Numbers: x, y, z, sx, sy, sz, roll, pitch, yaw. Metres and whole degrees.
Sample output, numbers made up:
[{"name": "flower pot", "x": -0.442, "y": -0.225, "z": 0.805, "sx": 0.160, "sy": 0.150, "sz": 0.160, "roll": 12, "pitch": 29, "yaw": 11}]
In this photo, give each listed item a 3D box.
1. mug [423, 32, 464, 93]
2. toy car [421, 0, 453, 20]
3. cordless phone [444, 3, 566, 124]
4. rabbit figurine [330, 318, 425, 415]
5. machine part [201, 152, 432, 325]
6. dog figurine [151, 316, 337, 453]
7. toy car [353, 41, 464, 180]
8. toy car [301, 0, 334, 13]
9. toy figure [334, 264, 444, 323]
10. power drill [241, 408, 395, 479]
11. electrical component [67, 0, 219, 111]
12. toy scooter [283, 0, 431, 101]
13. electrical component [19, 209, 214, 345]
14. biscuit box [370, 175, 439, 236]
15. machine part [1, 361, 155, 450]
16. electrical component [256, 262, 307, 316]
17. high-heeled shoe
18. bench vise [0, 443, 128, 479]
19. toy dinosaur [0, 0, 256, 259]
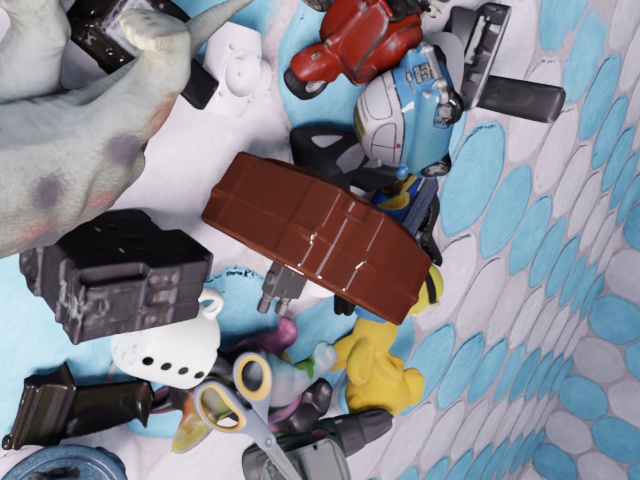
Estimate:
[{"name": "mug", "x": 0.140, "y": -0.218, "z": 0.697, "sx": 0.109, "sy": 0.081, "sz": 0.107, "roll": 30, "pitch": 77, "yaw": -47}, {"name": "toy car", "x": 0.141, "y": -0.348, "z": 0.609, "sx": 0.056, "sy": 0.074, "sz": 0.201, "roll": 8, "pitch": 106, "yaw": -52}, {"name": "cordless phone", "x": 0.251, "y": -0.237, "z": 0.722, "sx": 0.088, "sy": 0.184, "sz": 0.146, "roll": 7, "pitch": 107, "yaw": -48}, {"name": "rabbit figurine", "x": 0.080, "y": 0.190, "z": 0.871, "sx": 0.162, "sy": 0.122, "sz": 0.173, "roll": -2, "pitch": 100, "yaw": -40}, {"name": "machine part", "x": -0.001, "y": -0.002, "z": 0.548, "sx": 0.201, "sy": 0.201, "sz": 0.087, "roll": 33, "pitch": 83, "yaw": -54}, {"name": "dog figurine", "x": -0.095, "y": 0.189, "z": 0.641, "sx": 0.219, "sy": 0.109, "sz": 0.191, "roll": -19, "pitch": 129, "yaw": -38}, {"name": "toy car", "x": 0.089, "y": -0.129, "z": 0.582, "sx": 0.103, "sy": 0.109, "sz": 0.161, "roll": -12, "pitch": 159, "yaw": 0}, {"name": "toy car", "x": -0.016, "y": -0.295, "z": 0.472, "sx": 0.089, "sy": 0.053, "sz": 0.202, "roll": -56, "pitch": 145, "yaw": -4}, {"name": "toy figure", "x": 0.109, "y": 0.078, "z": 0.810, "sx": 0.180, "sy": 0.082, "sz": 0.089, "roll": 1, "pitch": 111, "yaw": -27}, {"name": "power drill", "x": 0.000, "y": 0.286, "z": 0.724, "sx": 0.232, "sy": 0.086, "sz": 0.207, "roll": -18, "pitch": 176, "yaw": -2}, {"name": "electrical component", "x": -0.134, "y": -0.152, "z": 0.420, "sx": 0.075, "sy": 0.048, "sz": 0.119, "roll": -60, "pitch": 144, "yaw": -2}, {"name": "toy scooter", "x": 0.052, "y": -0.214, "z": 0.547, "sx": 0.184, "sy": 0.075, "sz": 0.135, "roll": -31, "pitch": 171, "yaw": -31}, {"name": "electrical component", "x": -0.159, "y": 0.022, "z": 0.443, "sx": 0.134, "sy": 0.115, "sz": 0.058, "roll": -9, "pitch": 123, "yaw": -48}, {"name": "biscuit box", "x": 0.098, "y": -0.024, "z": 0.745, "sx": 0.202, "sy": 0.059, "sz": 0.062, "roll": -59, "pitch": 147, "yaw": -25}, {"name": "machine part", "x": -0.223, "y": 0.158, "z": 0.518, "sx": 0.138, "sy": 0.039, "sz": 0.084, "roll": 13, "pitch": 96, "yaw": -52}, {"name": "electrical component", "x": -0.044, "y": 0.051, "z": 0.680, "sx": 0.063, "sy": 0.021, "sz": 0.094, "roll": 19, "pitch": 98, "yaw": -54}, {"name": "high-heeled shoe", "x": 0.054, "y": -0.124, "z": 0.677, "sx": 0.145, "sy": 0.086, "sz": 0.249, "roll": 54, "pitch": 45, "yaw": -18}, {"name": "bench vise", "x": -0.237, "y": 0.244, "z": 0.418, "sx": 0.223, "sy": 0.129, "sz": 0.240, "roll": -21, "pitch": 172, "yaw": -42}, {"name": "toy dinosaur", "x": -0.195, "y": -0.048, "z": 0.323, "sx": 0.405, "sy": 0.131, "sz": 0.192, "roll": -24, "pitch": 155, "yaw": -39}]
